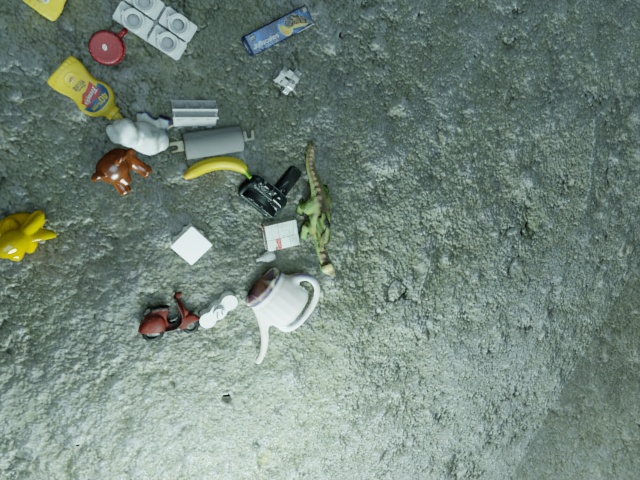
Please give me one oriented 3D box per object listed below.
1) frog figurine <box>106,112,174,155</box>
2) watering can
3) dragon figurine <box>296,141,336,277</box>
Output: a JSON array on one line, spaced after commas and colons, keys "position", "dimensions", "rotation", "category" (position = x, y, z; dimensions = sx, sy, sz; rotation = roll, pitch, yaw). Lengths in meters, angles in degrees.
[{"position": [-0.484, -0.272, 1.366], "dimensions": [0.138, 0.163, 0.120], "rotation": [31, 130, 5], "category": "frog figurine"}, {"position": [-0.153, 0.233, 1.681], "dimensions": [0.222, 0.105, 0.348], "rotation": [42, 89, -25], "category": "watering can"}, {"position": [0.005, -0.079, 1.572], "dimensions": [0.122, 0.246, 0.403], "rotation": [-11, 113, -11], "category": "dragon figurine"}]
